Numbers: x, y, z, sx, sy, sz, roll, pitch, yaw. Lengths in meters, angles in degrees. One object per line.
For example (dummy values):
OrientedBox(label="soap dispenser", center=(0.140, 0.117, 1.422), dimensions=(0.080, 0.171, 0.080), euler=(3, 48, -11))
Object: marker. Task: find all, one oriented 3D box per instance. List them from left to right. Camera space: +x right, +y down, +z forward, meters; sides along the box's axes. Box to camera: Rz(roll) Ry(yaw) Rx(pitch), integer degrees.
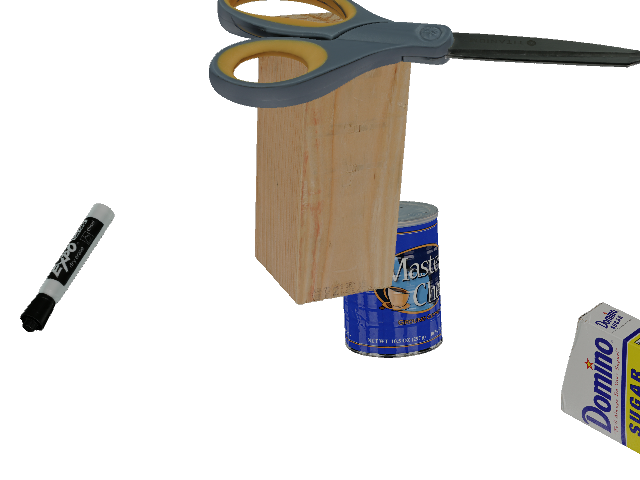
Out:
OrientedBox(label="marker", center=(-0.193, 0.021, 0.815), dimensions=(0.020, 0.121, 0.020), euler=(16, -37, 13))

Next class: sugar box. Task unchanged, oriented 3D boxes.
OrientedBox(label="sugar box", center=(0.272, 0.127, 0.815), dimensions=(0.176, 0.093, 0.048), euler=(25, 34, 34))

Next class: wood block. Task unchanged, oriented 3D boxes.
OrientedBox(label="wood block", center=(0.007, -0.066, 0.838), dimensions=(0.090, 0.206, 0.091), euler=(-10, 29, -23))

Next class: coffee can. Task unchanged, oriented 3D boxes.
OrientedBox(label="coffee can", center=(0.072, 0.038, 1.099), dimensions=(0.103, 0.140, 0.103), euler=(-4, 13, 1))

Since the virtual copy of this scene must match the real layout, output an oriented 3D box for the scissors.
OrientedBox(label="scissors", center=(0.037, -0.081, 0.487), dimensions=(0.202, 0.016, 0.096), euler=(17, 50, 18))
